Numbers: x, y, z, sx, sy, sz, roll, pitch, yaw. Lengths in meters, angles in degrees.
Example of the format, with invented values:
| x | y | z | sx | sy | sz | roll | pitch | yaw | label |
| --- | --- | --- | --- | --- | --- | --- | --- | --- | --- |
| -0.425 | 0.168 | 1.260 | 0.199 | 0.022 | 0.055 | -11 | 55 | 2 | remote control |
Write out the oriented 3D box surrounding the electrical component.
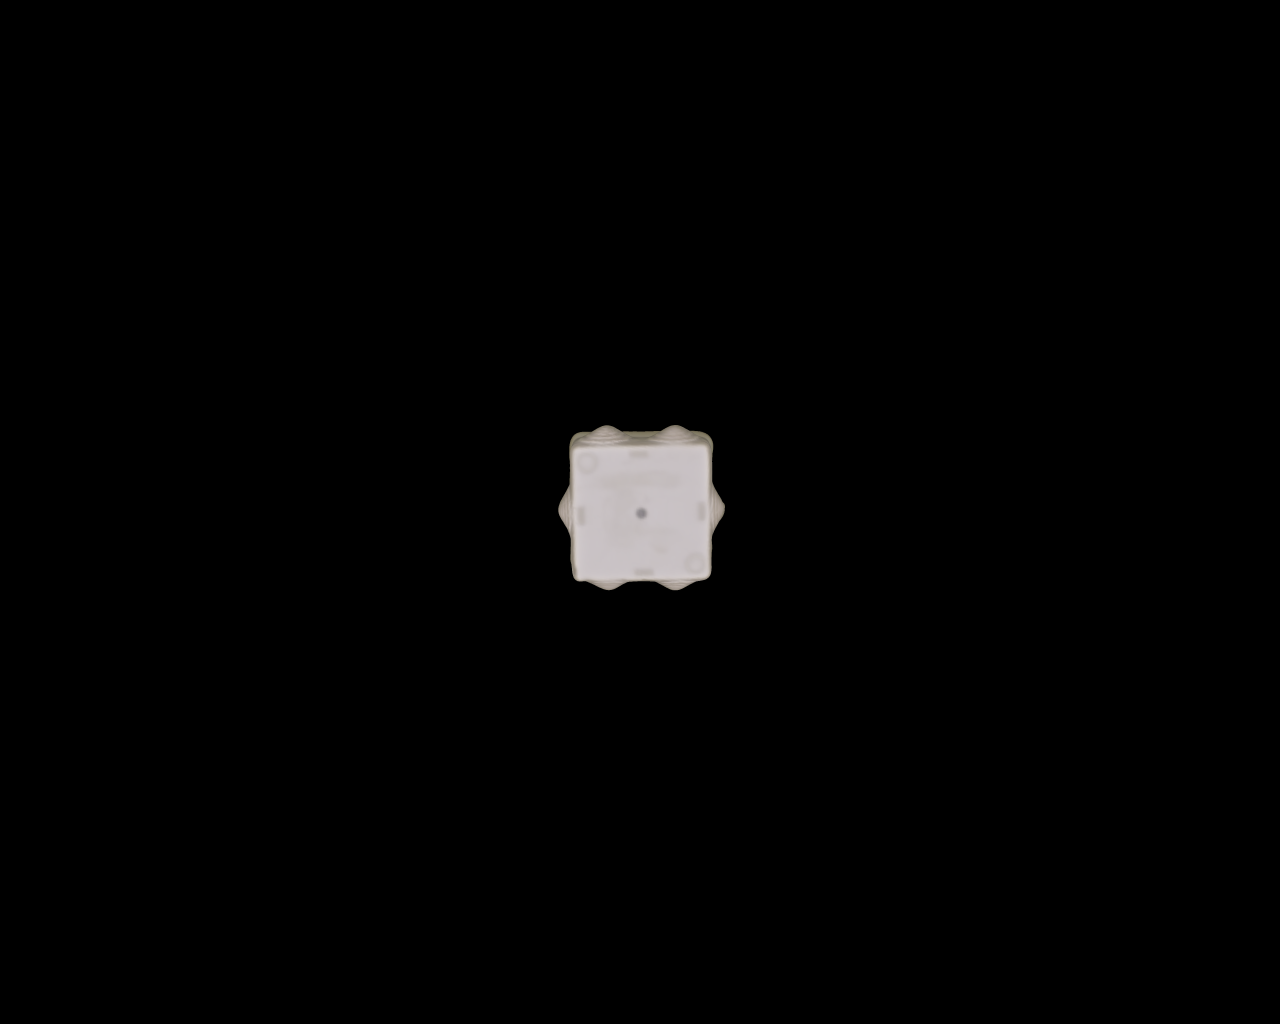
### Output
| x | y | z | sx | sy | sz | roll | pitch | yaw | label |
| --- | --- | --- | --- | --- | --- | --- | --- | --- | --- |
| 0.001 | -0.003 | 0.650 | 0.100 | 0.099 | 0.048 | 0 | 9 | 0 | electrical component |
